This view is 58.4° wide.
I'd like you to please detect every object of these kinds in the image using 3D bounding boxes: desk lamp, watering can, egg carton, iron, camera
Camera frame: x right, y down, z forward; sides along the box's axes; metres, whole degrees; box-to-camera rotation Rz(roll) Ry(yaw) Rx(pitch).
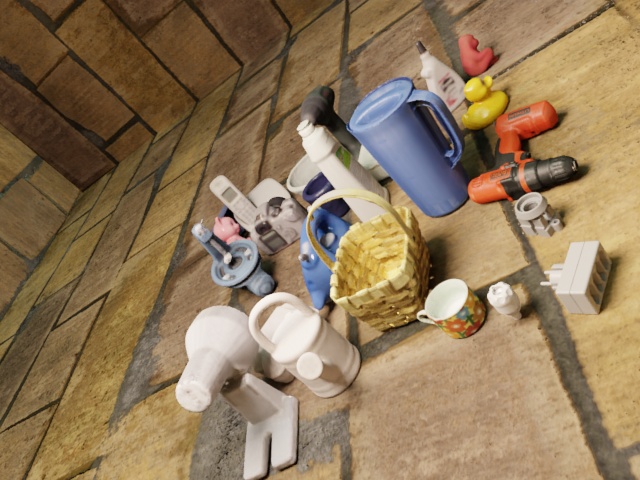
[{"bbox_3d":[-0.133,0.234,0.910,0.117,0.214,0.203,-33,31,19],"label":"desk lamp"},{"bbox_3d":[-0.026,0.158,0.896,0.101,0.194,0.172,-53,30,-16],"label":"watering can"},{"bbox_3d":[-0.062,0.183,1.039,0.107,0.070,0.150,4,54,54],"label":"egg carton"},{"bbox_3d":[0.010,0.004,1.108,0.118,0.142,0.258,-31,31,23],"label":"iron"},{"bbox_3d":[-0.098,-0.059,1.371,0.143,0.101,0.136,-30,31,23],"label":"camera"}]

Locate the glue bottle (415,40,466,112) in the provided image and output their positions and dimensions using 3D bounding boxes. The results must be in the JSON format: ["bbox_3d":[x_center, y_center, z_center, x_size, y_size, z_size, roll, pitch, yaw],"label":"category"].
[{"bbox_3d":[0.255,-0.361,1.245,0.078,0.173,0.037,-47,29,-6],"label":"glue bottle"}]

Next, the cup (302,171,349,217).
[{"bbox_3d":[0.033,-0.103,1.269,0.117,0.095,0.091,-35,30,16],"label":"cup"}]

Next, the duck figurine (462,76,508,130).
[{"bbox_3d":[0.319,-0.282,1.150,0.104,0.086,0.077,-46,29,-4],"label":"duck figurine"}]

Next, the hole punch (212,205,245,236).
[{"bbox_3d":[-0.259,-0.050,1.576,0.100,0.091,0.109,-15,40,41],"label":"hole punch"}]

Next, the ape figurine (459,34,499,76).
[{"bbox_3d":[0.347,-0.426,1.298,0.076,0.092,0.077,-39,29,10],"label":"ape figurine"}]

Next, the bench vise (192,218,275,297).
[{"bbox_3d":[-0.221,0.041,1.272,0.206,0.220,0.121,-6,47,49],"label":"bench vise"}]

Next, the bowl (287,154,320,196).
[{"bbox_3d":[0.003,-0.160,1.403,0.167,0.075,0.167,-31,31,22],"label":"bowl"}]

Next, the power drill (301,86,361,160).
[{"bbox_3d":[0.033,-0.271,1.373,0.075,0.209,0.229,-31,31,22],"label":"power drill"}]

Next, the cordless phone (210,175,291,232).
[{"bbox_3d":[-0.177,-0.115,1.458,0.148,0.185,0.094,-48,29,-8],"label":"cordless phone"}]

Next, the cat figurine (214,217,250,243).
[{"bbox_3d":[-0.234,-0.006,1.457,0.067,0.118,0.127,-30,32,24],"label":"cat figurine"}]
